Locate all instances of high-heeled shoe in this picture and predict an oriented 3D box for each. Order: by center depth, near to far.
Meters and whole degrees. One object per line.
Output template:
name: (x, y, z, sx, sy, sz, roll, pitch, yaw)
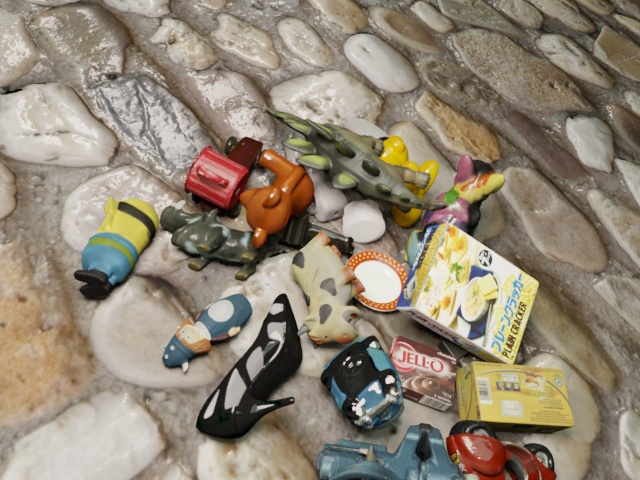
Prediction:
high-heeled shoe: (-0.106, 0.184, 0.819, 0.145, 0.086, 0.249, -15, 35, 7)

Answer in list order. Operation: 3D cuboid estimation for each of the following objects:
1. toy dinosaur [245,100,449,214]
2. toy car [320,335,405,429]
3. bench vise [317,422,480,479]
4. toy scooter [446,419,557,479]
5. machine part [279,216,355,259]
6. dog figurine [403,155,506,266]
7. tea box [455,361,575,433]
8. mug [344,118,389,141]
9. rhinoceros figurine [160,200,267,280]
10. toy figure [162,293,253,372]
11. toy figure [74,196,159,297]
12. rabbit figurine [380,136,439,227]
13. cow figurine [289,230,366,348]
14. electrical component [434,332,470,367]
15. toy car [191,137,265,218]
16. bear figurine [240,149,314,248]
toy dinosaur: (0.039, -0.161, 0.993, 0.472, 0.105, 0.198, 35, 16, 38)
toy car: (0.077, 0.221, 0.795, 0.109, 0.102, 0.162, -39, 24, -3)
bench vise: (0.097, 0.350, 0.690, 0.224, 0.128, 0.241, 15, 32, 3)
toy scooter: (0.270, 0.352, 0.792, 0.184, 0.075, 0.135, 21, 50, -8)
machine part: (-0.002, -0.003, 1.004, 0.139, 0.039, 0.084, 18, 44, -3)
dog figurine: (0.256, -0.051, 1.011, 0.109, 0.219, 0.191, 32, 49, 12)
tea box: (0.315, 0.258, 0.878, 0.170, 0.068, 0.098, 10, 59, -13)
mug: (0.087, -0.217, 1.182, 0.109, 0.080, 0.107, -19, 49, -24)
rhinoceros figurine: (-0.183, -0.006, 0.920, 0.190, 0.073, 0.112, 19, 50, -4)
toy figure: (-0.175, 0.137, 0.824, 0.154, 0.057, 0.064, -33, 31, -34)
toy figure: (-0.321, 0.009, 0.859, 0.089, 0.082, 0.180, 23, 44, -15)
rabbit figurine: (0.167, -0.115, 1.093, 0.122, 0.162, 0.173, -8, 73, -39)
cow figurine: (0.007, 0.090, 0.892, 0.127, 0.085, 0.195, -36, 49, 5)
electrical component: (0.244, 0.186, 0.947, 0.063, 0.021, 0.094, -19, 61, -31)
toy car: (-0.167, -0.122, 1.031, 0.089, 0.053, 0.202, 19, 53, 6)
bear figurine: (-0.091, -0.072, 0.929, 0.132, 0.120, 0.196, 26, 27, 15)
